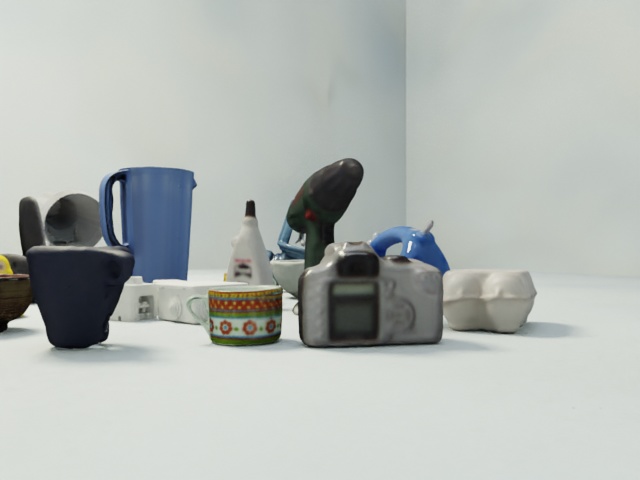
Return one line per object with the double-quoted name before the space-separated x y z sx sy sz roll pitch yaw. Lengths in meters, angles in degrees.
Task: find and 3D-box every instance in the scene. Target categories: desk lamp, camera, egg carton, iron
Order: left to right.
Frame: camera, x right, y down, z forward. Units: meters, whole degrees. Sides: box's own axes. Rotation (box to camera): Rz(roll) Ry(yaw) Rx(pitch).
"desk lamp" -0.524 0.006 1.153 0.118 0.213 0.202 1 -2 -45
"camera" 0.041 0.052 0.603 0.143 0.101 0.136 0 -1 -12
"iron" 0.125 0.041 0.994 0.119 0.141 0.257 1 -1 -27
"egg carton" 0.204 0.071 0.697 0.107 0.069 0.151 0 -1 24

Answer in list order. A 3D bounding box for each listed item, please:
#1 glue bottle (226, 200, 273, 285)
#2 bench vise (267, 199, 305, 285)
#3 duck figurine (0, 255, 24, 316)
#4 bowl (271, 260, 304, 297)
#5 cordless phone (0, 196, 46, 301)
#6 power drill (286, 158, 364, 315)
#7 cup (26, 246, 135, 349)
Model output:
"glue bottle" -0.112 0.022 0.909 0.078 0.173 0.037 0 -1 26
"bench vise" -0.073 0.007 1.275 0.208 0.220 0.121 1 -1 -20
"duck figurine" -0.437 0.062 0.769 0.077 0.086 0.104 0 -1 -13
"bowl" -0.015 0.077 1.124 0.167 0.075 0.167 0 -1 0
"cordless phone" -0.524 0.018 1.024 0.147 0.185 0.094 -1 -2 42
"power drill" 0.007 0.003 0.805 0.076 0.208 0.229 1 -1 -20
"cup" -0.214 0.053 0.532 0.117 0.095 0.092 -1 -1 32
